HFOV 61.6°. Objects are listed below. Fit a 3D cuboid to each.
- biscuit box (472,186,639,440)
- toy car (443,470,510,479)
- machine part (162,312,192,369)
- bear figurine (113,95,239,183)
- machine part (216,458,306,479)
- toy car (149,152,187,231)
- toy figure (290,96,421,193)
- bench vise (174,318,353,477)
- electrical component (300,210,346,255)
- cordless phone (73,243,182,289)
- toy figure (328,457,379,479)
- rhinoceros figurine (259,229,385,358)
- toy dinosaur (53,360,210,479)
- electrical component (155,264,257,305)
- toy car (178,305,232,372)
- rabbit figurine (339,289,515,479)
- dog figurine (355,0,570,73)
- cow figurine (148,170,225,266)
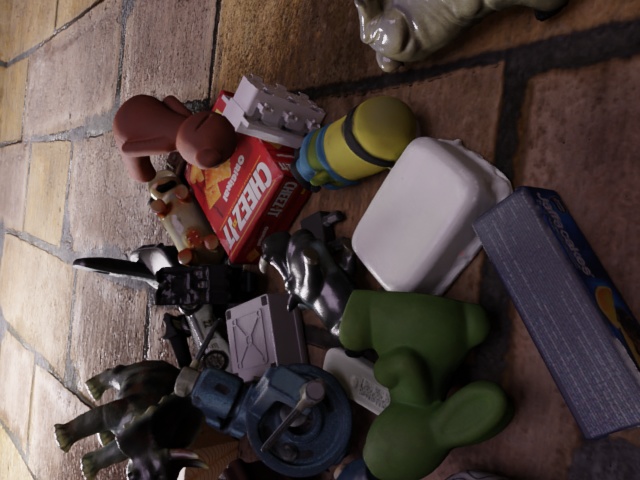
[{"bbox_3d":[0.205,0.051,0.442,0.063,0.059,0.203,-42,57,39],"label":"biscuit box"},{"bbox_3d":[0.135,0.260,0.472,0.161,0.109,0.103,-58,31,16],"label":"toy car"},{"bbox_3d":[-0.231,0.190,0.909,0.039,0.084,0.139,-20,77,-2],"label":"machine part"},{"bbox_3d":[-0.193,-0.140,0.771,0.196,0.131,0.120,18,64,17],"label":"bear figurine"},{"bbox_3d":[-0.095,0.344,0.669,0.056,0.179,0.179,47,120,43],"label":"machine part"},{"bbox_3d":[-0.270,-0.111,0.990,0.089,0.053,0.202,44,117,38],"label":"toy car"},{"bbox_3d":[0.034,-0.105,0.624,0.180,0.089,0.082,-10,84,44],"label":"toy figure"},{"bbox_3d":[-0.052,0.175,0.588,0.224,0.129,0.240,34,151,3],"label":"bench vise"},{"bbox_3d":[-0.001,-0.002,0.703,0.094,0.021,0.063,-24,69,44],"label":"electrical component"},{"bbox_3d":[-0.313,0.043,0.924,0.147,0.184,0.088,-5,78,48],"label":"cordless phone"},{"bbox_3d":[0.030,0.299,0.616,0.154,0.058,0.064,-54,45,37],"label":"toy figure"},{"bbox_3d":[0.004,0.053,0.644,0.190,0.073,0.112,45,138,24],"label":"rhinoceros figurine"},{"bbox_3d":[-0.259,0.244,0.802,0.405,0.192,0.131,-135,29,-72],"label":"toy dinosaur"},{"bbox_3d":[-0.162,0.067,0.793,0.115,0.134,0.058,79,-171,-86],"label":"electrical component"},{"bbox_3d":[-0.177,0.158,0.848,0.202,0.056,0.073,57,153,33],"label":"toy car"},{"bbox_3d":[0.100,0.144,0.511,0.159,0.121,0.170,3,73,27],"label":"rabbit figurine"},{"bbox_3d":[0.143,-0.225,0.521,0.191,0.121,0.172,33,146,26],"label":"dog figurine"},{"bbox_3d":[-0.223,-0.037,0.892,0.085,0.127,0.195,-33,73,-6],"label":"cow figurine"}]
